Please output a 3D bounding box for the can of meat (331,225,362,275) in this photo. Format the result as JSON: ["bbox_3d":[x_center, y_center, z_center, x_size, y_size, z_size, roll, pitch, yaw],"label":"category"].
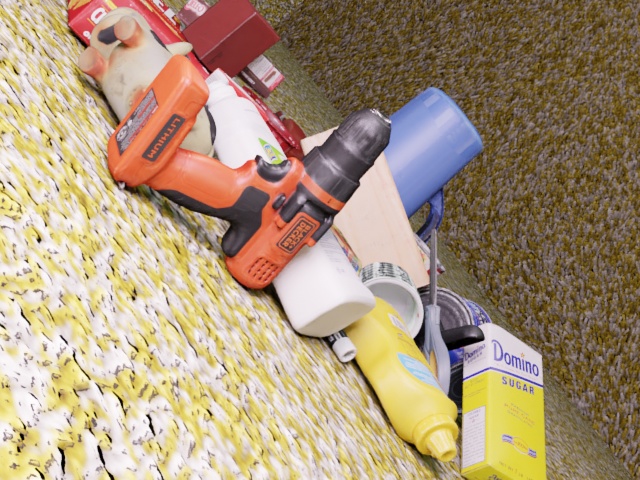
[{"bbox_3d":[-0.008,0.001,1.161,0.083,0.057,0.102,45,9,-36],"label":"can of meat"}]

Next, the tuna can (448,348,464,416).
[{"bbox_3d":[0.161,0.159,1.219,0.086,0.086,0.034,43,13,-35],"label":"tuna can"}]

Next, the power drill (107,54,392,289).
[{"bbox_3d":[-0.056,-0.064,0.839,0.187,0.184,0.057,32,16,-31],"label":"power drill"}]

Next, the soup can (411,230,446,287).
[{"bbox_3d":[0.098,0.046,1.344,0.068,0.102,0.068,47,9,-10],"label":"soup can"}]

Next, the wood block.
[{"bbox_3d":[0.055,-0.032,1.266,0.091,0.090,0.206,20,50,-85],"label":"wood block"}]

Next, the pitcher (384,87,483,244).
[{"bbox_3d":[0.094,-0.075,1.381,0.145,0.243,0.149,51,2,29],"label":"pitcher"}]

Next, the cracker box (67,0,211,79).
[{"bbox_3d":[-0.191,-0.220,1.150,0.164,0.072,0.214,45,9,-27],"label":"cracker box"}]

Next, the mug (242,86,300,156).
[{"bbox_3d":[-0.087,-0.112,1.166,0.093,0.081,0.117,53,9,29],"label":"mug"}]

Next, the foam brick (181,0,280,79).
[{"bbox_3d":[-0.092,-0.211,1.100,0.051,0.078,0.053,58,9,35],"label":"foam brick"}]

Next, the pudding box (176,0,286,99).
[{"bbox_3d":[-0.100,-0.218,1.199,0.114,0.039,0.090,47,5,37],"label":"pudding box"}]

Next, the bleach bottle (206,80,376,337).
[{"bbox_3d":[-0.041,-0.036,0.979,0.251,0.068,0.102,62,13,17],"label":"bleach bottle"}]

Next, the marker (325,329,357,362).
[{"bbox_3d":[-0.002,0.067,1.025,0.121,0.020,0.020,54,10,35],"label":"marker"}]

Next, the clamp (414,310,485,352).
[{"bbox_3d":[0.125,0.117,1.165,0.039,0.120,0.171,17,19,-27],"label":"clamp"}]

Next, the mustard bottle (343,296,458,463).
[{"bbox_3d":[0.080,0.135,1.007,0.096,0.058,0.192,41,11,-40],"label":"mustard bottle"}]

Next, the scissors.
[{"bbox_3d":[0.120,0.084,1.097,0.016,0.202,0.096,6,-5,-8],"label":"scissors"}]

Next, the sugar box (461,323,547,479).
[{"bbox_3d":[0.196,0.182,1.133,0.093,0.048,0.176,33,47,-29],"label":"sugar box"}]

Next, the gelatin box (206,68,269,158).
[{"bbox_3d":[-0.107,-0.116,1.061,0.073,0.089,0.030,40,10,-48],"label":"gelatin box"}]

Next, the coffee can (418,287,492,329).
[{"bbox_3d":[0.153,0.115,1.312,0.103,0.103,0.140,52,9,19],"label":"coffee can"}]
